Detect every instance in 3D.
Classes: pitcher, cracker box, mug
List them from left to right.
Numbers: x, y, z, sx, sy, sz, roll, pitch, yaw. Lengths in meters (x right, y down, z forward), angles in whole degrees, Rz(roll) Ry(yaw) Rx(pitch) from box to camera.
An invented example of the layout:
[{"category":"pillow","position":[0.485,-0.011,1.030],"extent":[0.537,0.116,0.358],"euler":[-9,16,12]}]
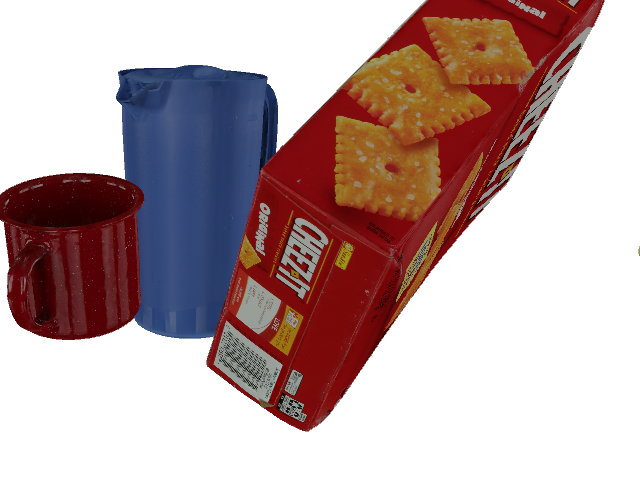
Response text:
[{"category":"mug","position":[-0.161,0.016,0.675],"extent":[0.093,0.081,0.117],"euler":[7,25,12]},{"category":"pitcher","position":[-0.111,-0.041,0.991],"extent":[0.149,0.243,0.145],"euler":[1,14,-7]},{"category":"cracker box","position":[0.043,-0.029,0.520],"extent":[0.072,0.213,0.164],"euler":[35,-36,11]}]

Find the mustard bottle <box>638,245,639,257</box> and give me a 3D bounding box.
[{"category":"mustard bottle","position":[0.264,0.043,0.640],"extent":[0.096,0.058,0.192],"euler":[-20,32,-21]}]
